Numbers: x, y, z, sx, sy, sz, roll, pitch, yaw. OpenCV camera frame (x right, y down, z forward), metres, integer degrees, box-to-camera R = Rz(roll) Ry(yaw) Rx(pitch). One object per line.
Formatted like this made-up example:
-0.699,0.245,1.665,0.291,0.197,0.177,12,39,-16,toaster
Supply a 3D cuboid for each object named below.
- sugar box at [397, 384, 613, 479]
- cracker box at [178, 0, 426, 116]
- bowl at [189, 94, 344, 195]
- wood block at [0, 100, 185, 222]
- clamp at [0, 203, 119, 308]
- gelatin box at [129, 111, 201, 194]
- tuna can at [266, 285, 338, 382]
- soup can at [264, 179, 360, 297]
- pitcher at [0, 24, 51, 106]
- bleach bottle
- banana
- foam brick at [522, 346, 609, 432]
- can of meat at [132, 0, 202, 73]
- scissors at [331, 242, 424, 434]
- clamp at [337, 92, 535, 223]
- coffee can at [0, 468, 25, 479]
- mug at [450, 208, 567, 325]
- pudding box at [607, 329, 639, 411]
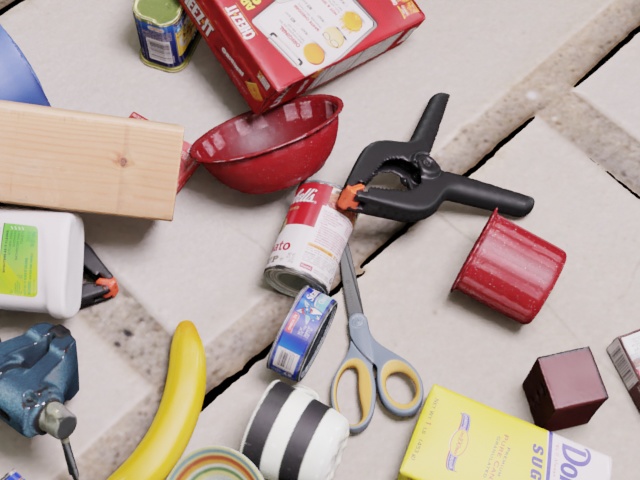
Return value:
0.166,0.207,0.959,0.176,0.048,0.093,20,65,9,sugar box
-0.020,-0.246,1.114,0.213,0.072,0.164,-31,84,-30,cracker box
-0.046,-0.090,1.063,0.162,0.055,0.162,-17,22,7,bowl
-0.237,-0.076,0.992,0.206,0.090,0.091,7,96,-13,wood block
-0.284,0.034,1.035,0.171,0.039,0.120,22,76,9,clamp
-0.177,-0.080,1.095,0.089,0.030,0.073,30,67,13,gelatin box
-0.016,0.087,0.989,0.034,0.086,0.086,25,66,8,tuna can
-0.007,0.001,1.040,0.068,0.068,0.102,18,66,7,soup can
-0.389,-0.109,1.054,0.242,0.145,0.149,-34,32,-12,pitcher
-0.350,0.017,0.986,0.251,0.068,0.102,2,88,3,bleach bottle
-0.147,0.166,0.975,0.070,0.037,0.197,26,67,10,banana
0.222,0.138,0.976,0.051,0.078,0.053,-12,64,-6,foam brick
-0.158,-0.246,1.145,0.057,0.084,0.102,19,66,7,can of meat
0.056,0.089,1.025,0.096,0.016,0.201,4,62,8,scissors
0.109,-0.061,1.058,0.209,0.036,0.165,-27,68,-38,clamp
-0.233,0.271,0.868,0.140,0.103,0.102,41,69,0,coffee can
0.186,0.023,1.031,0.081,0.093,0.117,29,31,6,mug
0.339,0.130,1.004,0.090,0.039,0.113,-19,68,-11,pudding box
